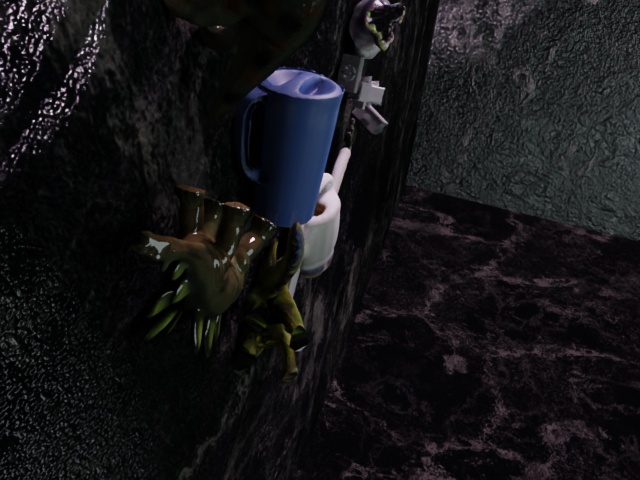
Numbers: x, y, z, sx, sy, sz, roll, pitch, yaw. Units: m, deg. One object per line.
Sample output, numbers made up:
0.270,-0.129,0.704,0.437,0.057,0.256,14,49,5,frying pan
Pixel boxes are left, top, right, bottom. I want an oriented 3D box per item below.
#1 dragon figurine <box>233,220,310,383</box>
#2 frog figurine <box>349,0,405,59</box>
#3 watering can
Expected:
-0.092,0.089,0.916,0.248,0.122,0.402,-111,-146,-56,dragon figurine
0.112,-0.499,1.221,0.160,0.122,0.137,-165,-100,-67,frog figurine
0.004,-0.059,1.174,0.355,0.104,0.219,-57,159,-51,watering can
